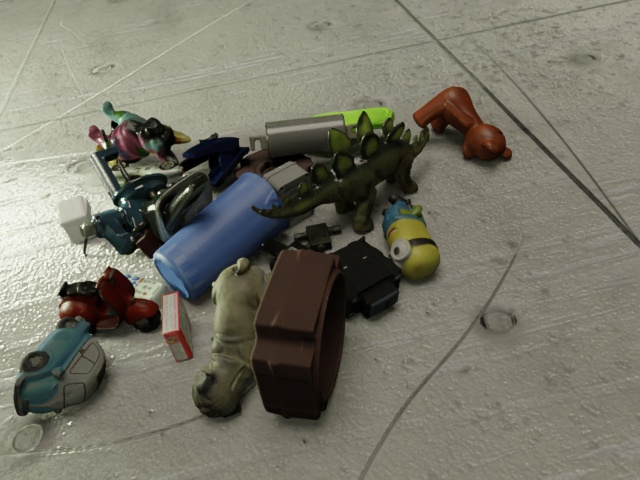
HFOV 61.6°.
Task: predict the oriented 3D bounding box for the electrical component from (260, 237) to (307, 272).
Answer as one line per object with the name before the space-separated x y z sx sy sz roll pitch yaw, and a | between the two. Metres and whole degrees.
electrical component | -0.055 0.042 0.968 0.119 0.047 0.075 24 51 31

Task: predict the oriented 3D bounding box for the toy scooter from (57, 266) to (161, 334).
toy scooter | -0.365 0.098 0.897 0.184 0.135 0.075 -1 44 11

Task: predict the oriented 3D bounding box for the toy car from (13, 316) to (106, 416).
toy car | -0.386 0.200 0.826 0.103 0.109 0.162 22 35 0

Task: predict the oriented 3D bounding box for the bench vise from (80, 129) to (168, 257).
bench vise | -0.402 -0.094 1.089 0.224 0.129 0.240 -27 81 -28

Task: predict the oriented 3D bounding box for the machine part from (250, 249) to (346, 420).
machine part | -0.020 0.129 0.753 0.087 0.200 0.201 7 44 13

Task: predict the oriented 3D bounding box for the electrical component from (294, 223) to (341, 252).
electrical component | -0.002 -0.003 1.027 0.094 0.021 0.063 -12 42 -4

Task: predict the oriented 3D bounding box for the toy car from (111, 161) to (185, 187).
toy car | -0.385 -0.130 1.193 0.202 0.073 0.056 1 40 11

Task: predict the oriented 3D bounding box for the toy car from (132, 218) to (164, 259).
toy car | -0.285 -0.036 1.061 0.053 0.089 0.202 -23 22 45

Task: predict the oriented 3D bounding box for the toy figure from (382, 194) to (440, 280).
toy figure | 0.159 -0.008 0.962 0.089 0.082 0.180 -7 40 4

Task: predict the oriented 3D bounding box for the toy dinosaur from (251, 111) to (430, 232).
toy dinosaur | 0.067 -0.125 1.019 0.105 0.198 0.471 27 52 37

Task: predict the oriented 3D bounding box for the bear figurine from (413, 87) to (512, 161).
bear figurine | 0.317 -0.234 1.176 0.120 0.132 0.196 -6 63 -50

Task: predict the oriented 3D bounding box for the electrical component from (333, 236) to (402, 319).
electrical component | 0.069 0.067 0.902 0.115 0.058 0.134 -28 51 -23

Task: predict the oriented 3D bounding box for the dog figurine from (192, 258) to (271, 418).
dog figurine | -0.131 0.142 0.789 0.121 0.172 0.191 -4 34 21

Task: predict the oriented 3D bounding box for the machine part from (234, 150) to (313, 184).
machine part | -0.097 -0.141 1.169 0.179 0.055 0.179 -5 41 4

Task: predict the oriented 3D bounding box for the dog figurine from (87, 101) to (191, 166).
dog figurine | -0.410 -0.220 1.244 0.219 0.191 0.108 19 62 7

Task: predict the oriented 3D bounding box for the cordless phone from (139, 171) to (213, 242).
cordless phone | -0.231 -0.085 0.967 0.088 0.184 0.146 49 47 -6

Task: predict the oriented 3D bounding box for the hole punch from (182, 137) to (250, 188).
hole punch | -0.229 -0.187 1.174 0.116 0.092 0.142 -50 23 -13

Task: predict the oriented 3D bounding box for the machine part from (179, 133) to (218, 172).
machine part | -0.290 -0.191 1.251 0.139 0.084 0.039 -36 76 -15

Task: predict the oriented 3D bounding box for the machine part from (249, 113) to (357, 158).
machine part | -0.030 -0.225 1.157 0.243 0.079 0.079 -6 42 -1
